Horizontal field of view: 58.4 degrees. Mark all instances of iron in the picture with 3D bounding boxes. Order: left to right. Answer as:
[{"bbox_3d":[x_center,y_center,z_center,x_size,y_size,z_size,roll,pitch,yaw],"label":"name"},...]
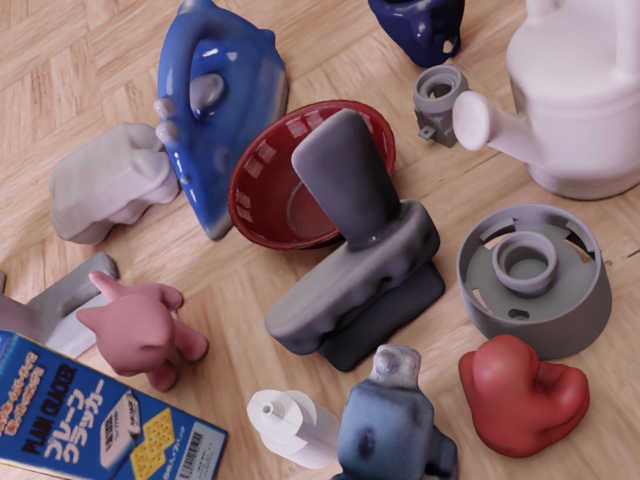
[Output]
[{"bbox_3d":[-0.119,-0.143,0.584,0.118,0.142,0.258,-9,56,22],"label":"iron"}]

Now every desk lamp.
[{"bbox_3d":[-0.327,0.051,0.516,0.203,0.214,0.117,-37,51,1],"label":"desk lamp"}]

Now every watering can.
[{"bbox_3d":[0.173,-0.115,0.384,0.100,0.195,0.173,31,77,38],"label":"watering can"}]

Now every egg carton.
[{"bbox_3d":[-0.230,-0.064,0.635,0.150,0.070,0.107,-30,51,6],"label":"egg carton"}]

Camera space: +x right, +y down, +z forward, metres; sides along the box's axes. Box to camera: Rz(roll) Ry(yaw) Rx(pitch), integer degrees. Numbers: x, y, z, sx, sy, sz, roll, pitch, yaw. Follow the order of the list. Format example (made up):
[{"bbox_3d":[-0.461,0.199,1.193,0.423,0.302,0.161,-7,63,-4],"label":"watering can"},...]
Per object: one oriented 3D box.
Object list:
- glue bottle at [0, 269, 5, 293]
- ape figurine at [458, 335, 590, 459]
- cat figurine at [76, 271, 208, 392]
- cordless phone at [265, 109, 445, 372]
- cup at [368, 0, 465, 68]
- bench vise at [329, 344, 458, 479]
[{"bbox_3d":[-0.418,0.029,0.603,0.037,0.174,0.078,-20,53,14],"label":"glue bottle"},{"bbox_3d":[0.117,0.088,0.348,0.077,0.092,0.076,28,75,37],"label":"ape figurine"},{"bbox_3d":[-0.156,0.070,0.480,0.067,0.118,0.127,-43,51,-4],"label":"cat figurine"},{"bbox_3d":[0.004,0.001,0.400,0.147,0.186,0.094,-43,51,-4],"label":"cordless phone"},{"bbox_3d":[0.102,-0.203,0.542,0.091,0.095,0.117,-14,55,19],"label":"cup"},{"bbox_3d":[-0.005,0.146,0.289,0.121,0.220,0.207,-11,55,20],"label":"bench vise"}]
